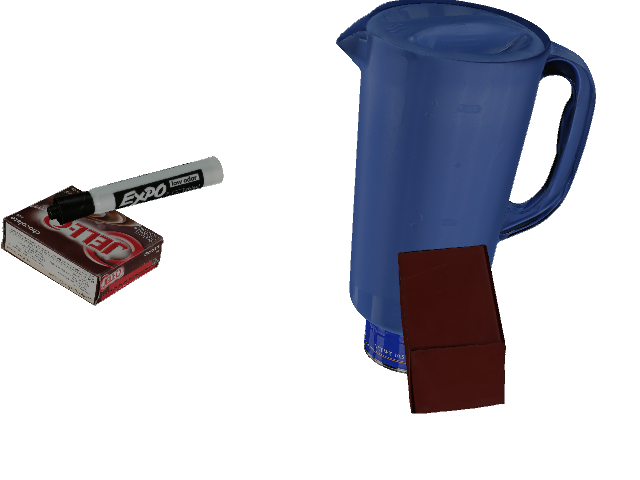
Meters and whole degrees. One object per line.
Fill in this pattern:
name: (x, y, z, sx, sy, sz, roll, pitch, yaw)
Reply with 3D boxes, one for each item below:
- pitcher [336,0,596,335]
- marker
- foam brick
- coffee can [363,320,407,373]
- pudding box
pitcher: (0.097, -0.050, 0.807, 0.144, 0.243, 0.149, -20, 38, -36)
marker: (-0.122, -0.033, 0.709, 0.120, 0.020, 0.020, -17, 8, -26)
foam brick: (0.071, 0.048, 0.587, 0.051, 0.053, 0.078, -4, 42, 3)
coffee can: (0.096, 0.043, 1.027, 0.103, 0.140, 0.103, 2, 24, -1)
pudding box: (-0.212, 0.003, 0.950, 0.114, 0.039, 0.089, 26, 32, 19)
